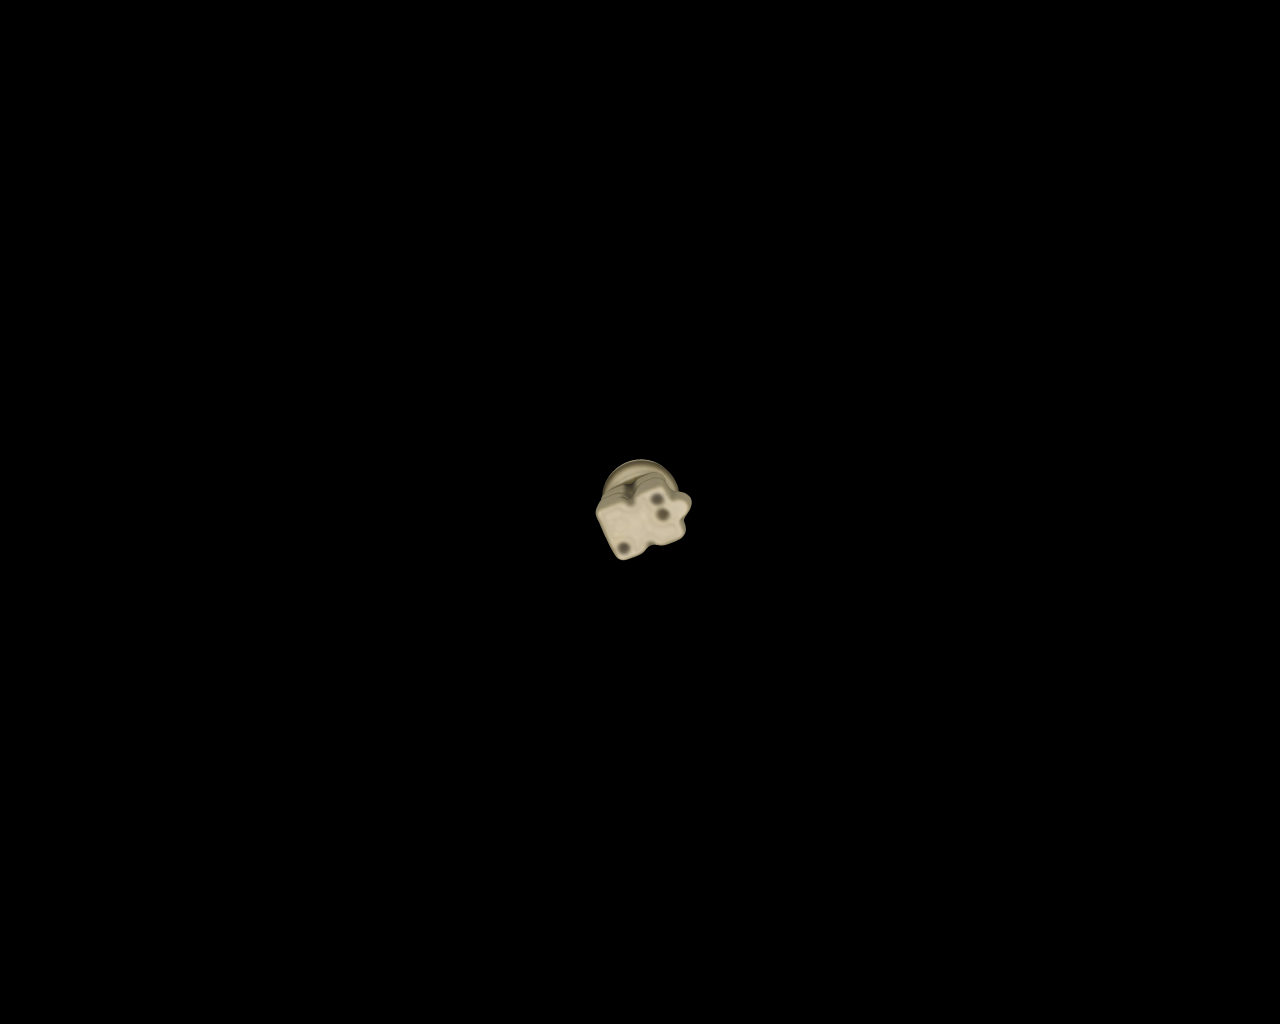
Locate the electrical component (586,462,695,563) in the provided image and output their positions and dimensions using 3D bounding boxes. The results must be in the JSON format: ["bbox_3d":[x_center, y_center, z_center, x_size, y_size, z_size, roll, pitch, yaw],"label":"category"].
[{"bbox_3d":[0.001,-0.003,0.650,0.066,0.048,0.055,-21,18,7],"label":"electrical component"}]
